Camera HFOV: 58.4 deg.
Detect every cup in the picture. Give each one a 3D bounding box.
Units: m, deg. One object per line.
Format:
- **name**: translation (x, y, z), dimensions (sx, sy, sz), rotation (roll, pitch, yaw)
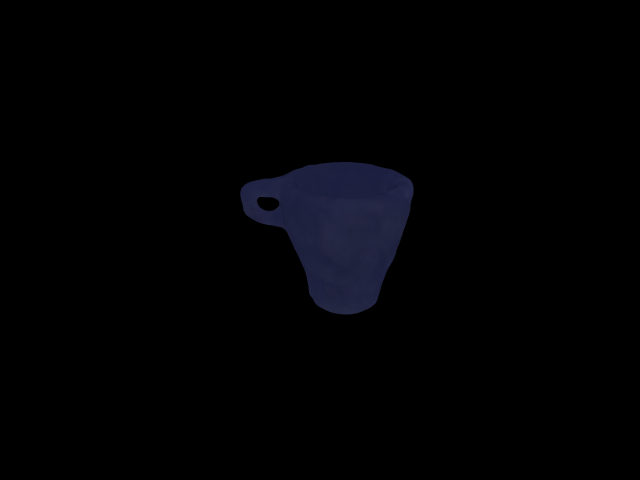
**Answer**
- **cup**: translation (0.004, 0.001, 0.400), dimensions (0.117, 0.095, 0.091), rotation (2, 24, 5)
